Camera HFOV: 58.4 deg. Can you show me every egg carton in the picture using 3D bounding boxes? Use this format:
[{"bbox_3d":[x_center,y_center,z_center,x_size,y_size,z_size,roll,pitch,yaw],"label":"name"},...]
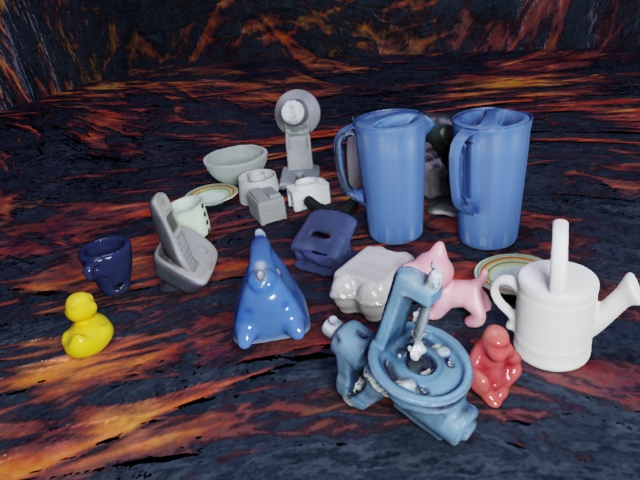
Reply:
[{"bbox_3d":[0.089,0.066,0.927,0.107,0.069,0.151,13,33,33],"label":"egg carton"}]

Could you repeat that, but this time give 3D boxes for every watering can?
[{"bbox_3d":[0.315,0.064,0.743,0.172,0.194,0.101,-5,27,4],"label":"watering can"}]

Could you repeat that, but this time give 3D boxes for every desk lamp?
[{"bbox_3d":[-0.054,-0.260,1.434,0.118,0.214,0.203,-5,27,3],"label":"desk lamp"}]

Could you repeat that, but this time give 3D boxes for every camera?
[{"bbox_3d":[0.271,-0.173,1.318,0.137,0.101,0.142,-16,28,-17],"label":"camera"}]

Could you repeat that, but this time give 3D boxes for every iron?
[{"bbox_3d":[-0.088,0.056,0.907,0.118,0.142,0.258,-9,27,-4],"label":"iron"}]

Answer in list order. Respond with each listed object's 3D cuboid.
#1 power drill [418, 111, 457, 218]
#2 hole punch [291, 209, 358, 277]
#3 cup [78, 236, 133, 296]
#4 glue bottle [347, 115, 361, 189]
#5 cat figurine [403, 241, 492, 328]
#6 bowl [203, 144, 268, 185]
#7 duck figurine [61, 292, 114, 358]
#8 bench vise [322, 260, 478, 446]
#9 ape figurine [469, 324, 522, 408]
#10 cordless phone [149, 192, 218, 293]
[{"bbox_3d":[0.264,-0.156,1.168,0.228,0.209,0.076,11,32,30],"label":"power drill"},{"bbox_3d":[0.010,0.004,1.042,0.108,0.091,0.101,12,32,32],"label":"hole punch"},{"bbox_3d":[-0.377,0.058,1.017,0.091,0.095,0.118,-2,27,9],"label":"cup"},{"bbox_3d":[0.083,-0.208,1.349,0.037,0.173,0.078,-1,28,11],"label":"glue bottle"},{"bbox_3d":[0.191,0.061,0.862,0.127,0.118,0.067,6,30,23],"label":"cat figurine"},{"bbox_3d":[-0.213,-0.187,1.480,0.167,0.075,0.167,-5,27,3],"label":"bowl"},{"bbox_3d":[-0.371,0.125,0.895,0.077,0.086,0.104,-9,27,-5],"label":"duck figurine"},{"bbox_3d":[0.079,0.120,0.659,0.206,0.220,0.122,6,30,24],"label":"bench vise"},{"bbox_3d":[0.216,0.148,0.714,0.078,0.092,0.076,-11,27,-9],"label":"ape figurine"},{"bbox_3d":[-0.250,-0.011,1.024,0.094,0.185,0.147,-5,27,3],"label":"cordless phone"}]
